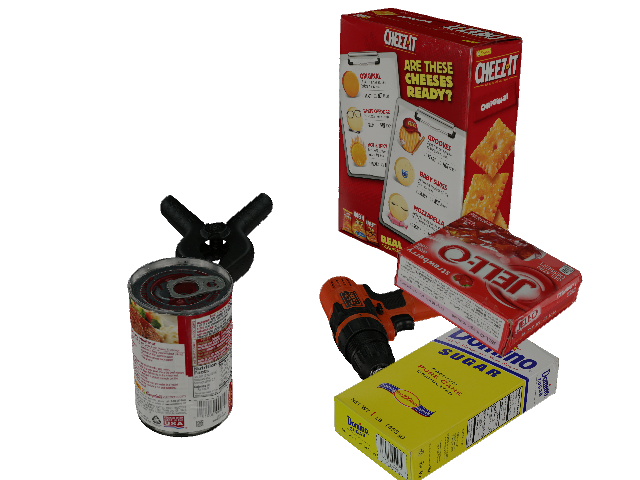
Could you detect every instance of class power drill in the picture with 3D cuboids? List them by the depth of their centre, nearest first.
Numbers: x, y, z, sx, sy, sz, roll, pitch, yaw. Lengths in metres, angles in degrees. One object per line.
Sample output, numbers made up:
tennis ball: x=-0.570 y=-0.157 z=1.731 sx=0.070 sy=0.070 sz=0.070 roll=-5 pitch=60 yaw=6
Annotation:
power drill: x=0.104 y=0.084 z=1.128 sx=0.187 sy=0.057 sz=0.184 roll=-6 pitch=28 yaw=-12

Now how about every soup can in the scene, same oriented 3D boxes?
soup can: x=-0.092 y=0.071 z=0.713 sx=0.068 sy=0.102 sz=0.068 roll=2 pitch=29 yaw=-1

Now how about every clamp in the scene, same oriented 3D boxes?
clamp: x=-0.099 y=-0.003 z=1.103 sx=0.120 sy=0.039 sz=0.171 roll=-11 pitch=36 yaw=-7

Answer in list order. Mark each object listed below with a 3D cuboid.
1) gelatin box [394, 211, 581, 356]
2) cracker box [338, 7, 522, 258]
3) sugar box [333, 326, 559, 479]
gelatin box: x=0.102 y=0.023 z=0.654 sx=0.073 sy=0.030 sz=0.089 roll=-27 pitch=47 yaw=-37
cracker box: x=0.093 y=-0.087 z=0.952 sx=0.071 sy=0.214 sz=0.164 roll=-18 pitch=30 yaw=-36
sugar box: x=0.107 y=0.128 z=0.891 sx=0.175 sy=0.048 sz=0.093 roll=-28 pitch=41 yaw=-31
